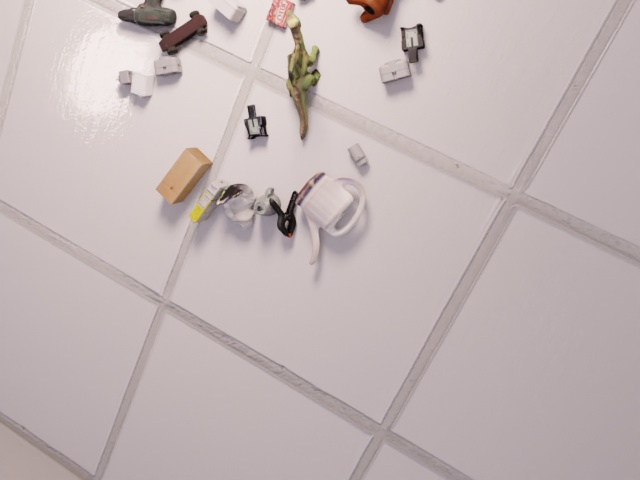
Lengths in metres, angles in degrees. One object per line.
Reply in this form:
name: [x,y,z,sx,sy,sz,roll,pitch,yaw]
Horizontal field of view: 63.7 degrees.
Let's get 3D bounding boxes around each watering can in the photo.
watering can: [0.005,-0.091,1.805,0.225,0.105,0.343,42,108,7]

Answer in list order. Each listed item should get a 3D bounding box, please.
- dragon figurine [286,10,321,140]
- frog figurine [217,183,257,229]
dragon figurine: [-0.078,-0.535,1.687,0.122,0.244,0.408,-1,98,12]
frog figurine: [-0.290,-0.127,1.906,0.137,0.125,0.156,-35,128,3]
